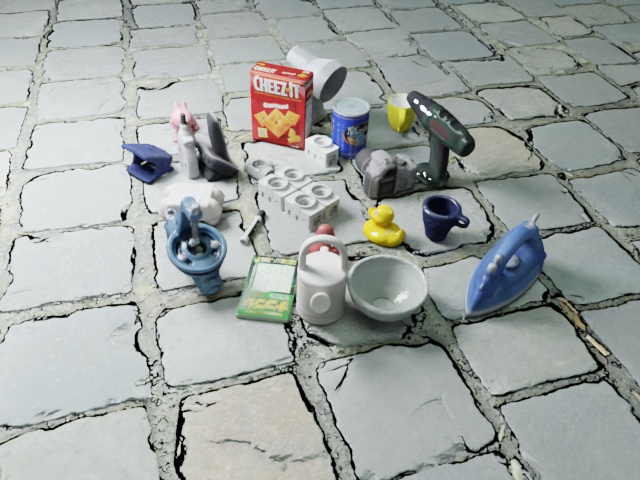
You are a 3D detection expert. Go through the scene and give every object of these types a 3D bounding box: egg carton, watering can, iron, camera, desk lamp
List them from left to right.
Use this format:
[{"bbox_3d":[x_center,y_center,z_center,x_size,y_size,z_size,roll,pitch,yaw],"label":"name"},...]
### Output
[{"bbox_3d":[-0.304,-0.084,1.363,0.150,0.069,0.107,2,42,-2],"label":"egg carton"},{"bbox_3d":[-0.028,-0.450,1.683,0.202,0.214,0.118,30,48,27],"label":"desk lamp"},{"bbox_3d":[0.007,0.073,1.114,0.101,0.194,0.172,-11,44,-16],"label":"watering can"},{"bbox_3d":[0.163,-0.193,1.493,0.143,0.101,0.136,-16,45,-21],"label":"camera"},{"bbox_3d":[0.391,0.047,1.208,0.118,0.141,0.259,31,49,28],"label":"iron"}]

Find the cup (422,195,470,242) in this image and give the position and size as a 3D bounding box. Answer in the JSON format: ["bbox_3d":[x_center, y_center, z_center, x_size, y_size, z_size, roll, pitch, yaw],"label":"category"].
[{"bbox_3d":[0.289,-0.039,1.332,0.117,0.095,0.092,28,47,25],"label":"cup"}]

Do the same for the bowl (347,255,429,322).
[{"bbox_3d":[0.135,0.110,1.170,0.167,0.075,0.167,2,42,-1],"label":"bowl"}]

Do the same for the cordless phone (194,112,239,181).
[{"bbox_3d":[-0.274,-0.261,1.476,0.094,0.185,0.147,-22,47,-25],"label":"cordless phone"}]

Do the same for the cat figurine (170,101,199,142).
[{"bbox_3d":[-0.385,-0.341,1.609,0.067,0.118,0.127,0,42,-4],"label":"cat figurine"}]

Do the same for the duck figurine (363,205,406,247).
[{"bbox_3d":[0.152,-0.040,1.331,0.104,0.086,0.078,27,47,24],"label":"duck figurine"}]

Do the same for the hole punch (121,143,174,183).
[{"bbox_3d":[-0.446,-0.217,1.486,0.108,0.091,0.101,28,47,25],"label":"hole punch"}]

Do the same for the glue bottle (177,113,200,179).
[{"bbox_3d":[-0.340,-0.246,1.464,0.037,0.173,0.078,-20,47,-23],"label":"glue bottle"}]

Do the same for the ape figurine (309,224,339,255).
[{"bbox_3d":[0.012,0.005,1.268,0.076,0.092,0.077,-14,45,-18],"label":"ape figurine"}]

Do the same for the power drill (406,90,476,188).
[{"bbox_3d":[0.295,-0.252,1.487,0.076,0.208,0.228,-26,50,-29],"label":"power drill"}]

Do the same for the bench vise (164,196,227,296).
[{"bbox_3d":[-0.279,-0.013,1.172,0.206,0.220,0.122,29,48,26],"label":"bench vise"}]
